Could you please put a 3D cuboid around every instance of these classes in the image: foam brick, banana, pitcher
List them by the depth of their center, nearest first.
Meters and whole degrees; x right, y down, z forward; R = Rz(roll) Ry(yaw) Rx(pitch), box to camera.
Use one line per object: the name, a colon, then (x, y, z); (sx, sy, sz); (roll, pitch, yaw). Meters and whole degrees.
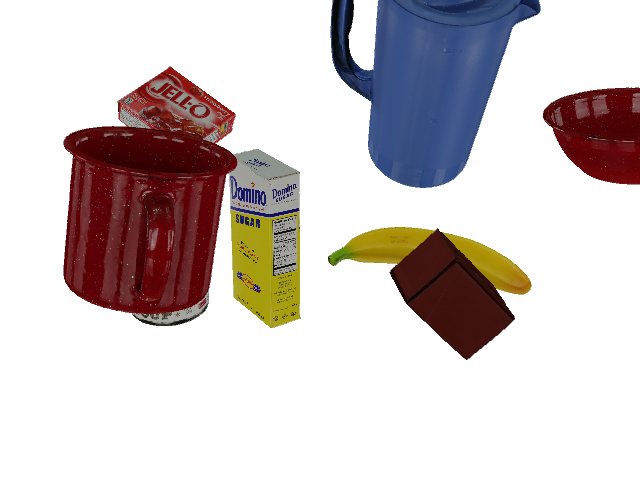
foam brick: (0.101, 0.042, 0.815); (0.078, 0.051, 0.053); (43, 11, -28)
pitcher: (0.100, -0.168, 1.046); (0.144, 0.149, 0.243); (-29, -30, -24)
banana: (0.111, 0.018, 1.056); (0.198, 0.037, 0.069); (7, 44, 13)

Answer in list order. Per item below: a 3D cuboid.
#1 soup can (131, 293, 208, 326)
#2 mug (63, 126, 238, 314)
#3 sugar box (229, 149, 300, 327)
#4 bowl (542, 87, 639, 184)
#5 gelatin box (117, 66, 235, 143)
soup can: (-0.127, 0.009, 0.862); (0.068, 0.102, 0.068); (-1, 29, 0)
mug: (-0.093, -0.007, 0.574); (0.093, 0.081, 0.117); (3, 20, -19)
sugar box: (-0.062, -0.003, 1.173); (0.048, 0.176, 0.093); (-17, 28, -28)
bowl: (0.285, -0.093, 0.976); (0.162, 0.055, 0.162); (-4, 24, 2)
gelatin box: (-0.140, -0.121, 1.031); (0.089, 0.030, 0.073); (38, 54, 16)
